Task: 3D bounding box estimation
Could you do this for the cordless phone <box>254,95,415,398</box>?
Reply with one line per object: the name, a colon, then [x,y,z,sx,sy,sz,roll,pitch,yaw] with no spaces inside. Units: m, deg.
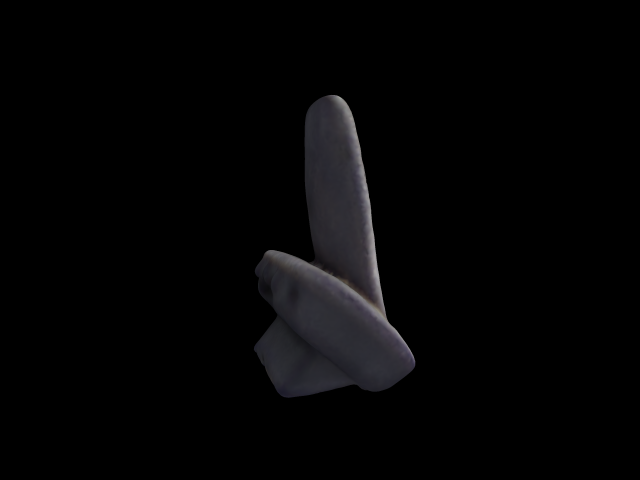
cordless phone: [0.004,0.001,0.400,0.094,0.185,0.147,-1,4,-19]
